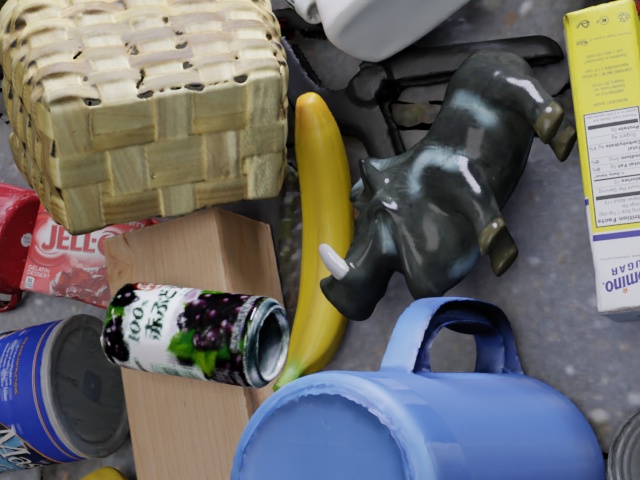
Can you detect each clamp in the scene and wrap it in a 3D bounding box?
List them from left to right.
[{"bbox_3d":[0.049,-0.110,0.724,0.210,0.036,0.165,42,101,22],"label":"clamp"}]

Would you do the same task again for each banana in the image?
[{"bbox_3d":[0.001,0.004,0.707,0.037,0.069,0.198,5,95,17],"label":"banana"}]

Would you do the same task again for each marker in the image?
[{"bbox_3d":[-0.031,-0.185,0.757,0.020,0.020,0.121,-51,45,9],"label":"marker"}]

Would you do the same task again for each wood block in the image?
[{"bbox_3d":[-0.073,0.093,0.722,0.091,0.090,0.206,-16,77,21],"label":"wood block"}]

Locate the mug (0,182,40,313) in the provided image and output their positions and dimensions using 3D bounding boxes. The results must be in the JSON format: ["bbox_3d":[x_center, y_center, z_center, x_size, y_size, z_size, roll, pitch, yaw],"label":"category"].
[{"bbox_3d":[-0.258,0.005,0.821,0.082,0.093,0.117,13,119,19],"label":"mug"}]

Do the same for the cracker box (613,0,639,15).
[{"bbox_3d":[0.206,-0.260,0.609,0.164,0.072,0.214,45,113,-5],"label":"cracker box"}]

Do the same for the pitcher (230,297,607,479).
[{"bbox_3d":[0.059,0.120,0.578,0.145,0.242,0.149,-47,62,14],"label":"pitcher"}]

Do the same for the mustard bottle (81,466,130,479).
[{"bbox_3d":[-0.123,0.245,0.711,0.096,0.058,0.192,-43,51,-10],"label":"mustard bottle"}]

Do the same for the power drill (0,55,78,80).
[{"bbox_3d":[-0.275,-0.221,0.867,0.185,0.057,0.187,-1,82,17],"label":"power drill"}]

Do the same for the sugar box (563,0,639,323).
[{"bbox_3d":[0.180,-0.042,0.629,0.048,0.093,0.176,-10,80,21],"label":"sugar box"}]

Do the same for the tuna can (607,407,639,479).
[{"bbox_3d":[0.214,0.134,0.623,0.086,0.033,0.086,-3,82,23],"label":"tuna can"}]

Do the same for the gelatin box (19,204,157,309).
[{"bbox_3d":[-0.172,0.011,0.797,0.089,0.030,0.073,13,87,10],"label":"gelatin box"}]

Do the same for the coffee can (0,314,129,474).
[{"bbox_3d":[-0.222,0.117,0.775,0.140,0.102,0.103,-13,78,22],"label":"coffee can"}]

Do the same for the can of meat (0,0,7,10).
[{"bbox_3d":[-0.230,-0.219,0.799,0.102,0.057,0.084,-12,83,11],"label":"can of meat"}]

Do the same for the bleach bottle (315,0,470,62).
[{"bbox_3d":[0.023,-0.246,0.719,0.103,0.068,0.251,-33,56,31],"label":"bleach bottle"}]
